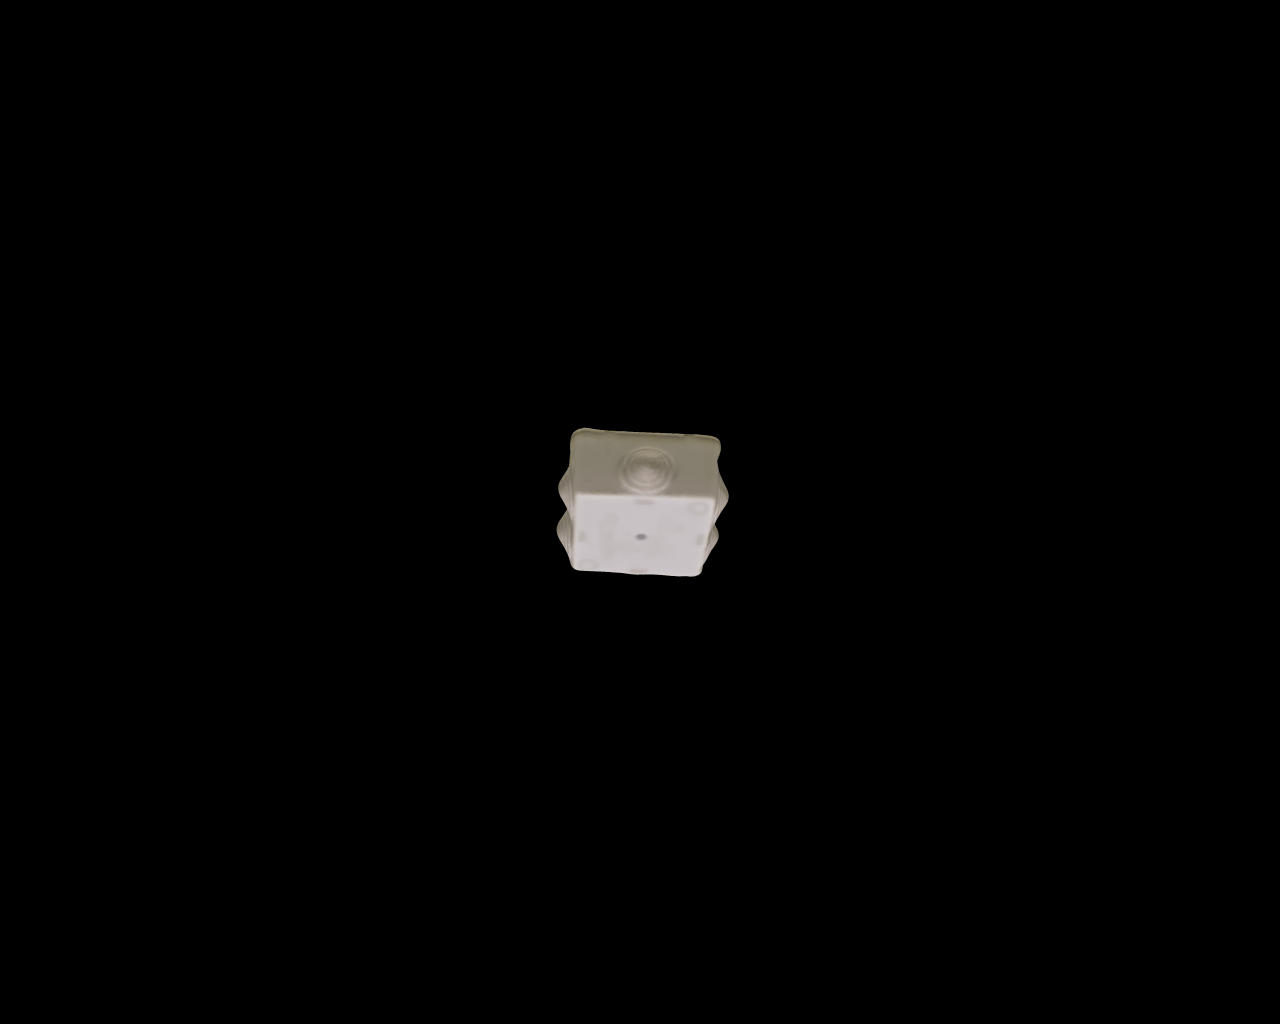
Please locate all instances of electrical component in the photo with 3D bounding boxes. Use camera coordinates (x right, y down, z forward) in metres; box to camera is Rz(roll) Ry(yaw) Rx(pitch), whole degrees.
[{"bbox_3d":[0.001,-0.003,0.650,0.100,0.048,0.099,3,-37,-4],"label":"electrical component"}]
